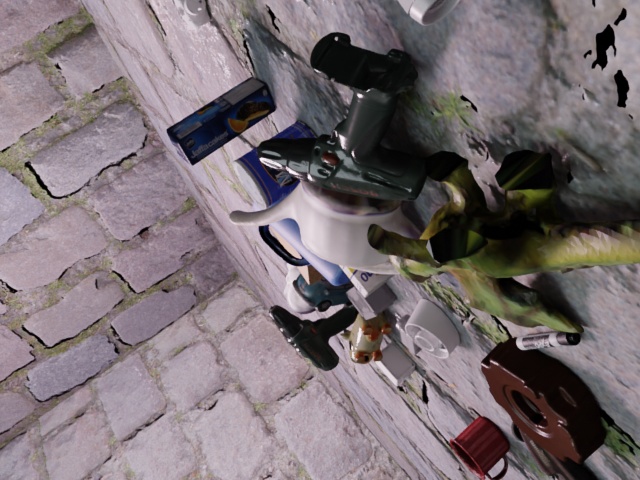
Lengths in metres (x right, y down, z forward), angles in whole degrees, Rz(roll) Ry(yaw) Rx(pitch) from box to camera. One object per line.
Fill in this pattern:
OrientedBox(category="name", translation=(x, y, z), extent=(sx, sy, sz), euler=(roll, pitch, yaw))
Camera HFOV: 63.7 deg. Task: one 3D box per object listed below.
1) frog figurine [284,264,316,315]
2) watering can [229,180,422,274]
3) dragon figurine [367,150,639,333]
OrientedBox(category="frog figurine", translation=(-0.050, 0.134, 1.535), extent=(0.136, 0.124, 0.158), euler=(-15, 103, 39))
OrientedBox(category="watering can", translation=(0.002, -0.040, 0.800), extent=(0.348, 0.106, 0.219), euler=(17, 143, 12))
OrientedBox(category="dragon figurine", translation=(0.208, 0.027, 0.539), extent=(0.412, 0.123, 0.239), euler=(14, 159, 46))
